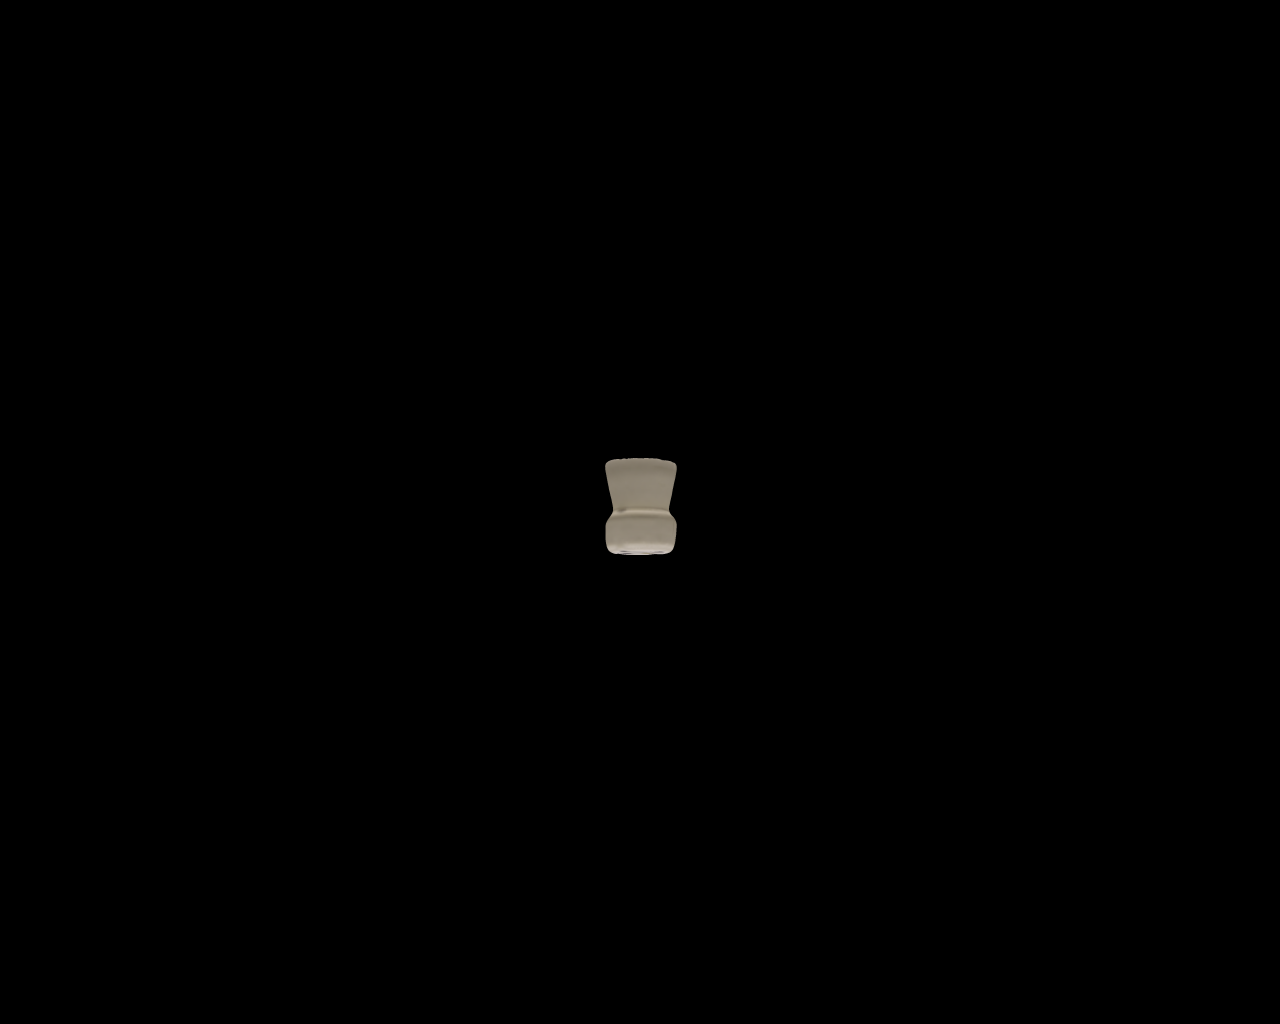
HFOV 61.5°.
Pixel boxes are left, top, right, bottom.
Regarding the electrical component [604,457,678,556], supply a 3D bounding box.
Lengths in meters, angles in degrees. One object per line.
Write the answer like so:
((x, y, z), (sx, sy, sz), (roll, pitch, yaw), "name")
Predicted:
((0.001, -0.003, 0.650), (0.045, 0.055, 0.045), (0, -7, 0), "electrical component")
